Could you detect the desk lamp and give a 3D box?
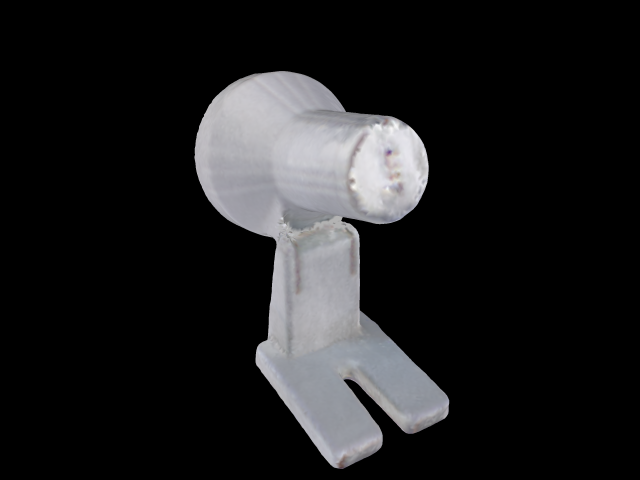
[{"bbox_3d":[0.004,0.001,0.400,0.118,0.214,0.202,-18,35,-26],"label":"desk lamp"}]
